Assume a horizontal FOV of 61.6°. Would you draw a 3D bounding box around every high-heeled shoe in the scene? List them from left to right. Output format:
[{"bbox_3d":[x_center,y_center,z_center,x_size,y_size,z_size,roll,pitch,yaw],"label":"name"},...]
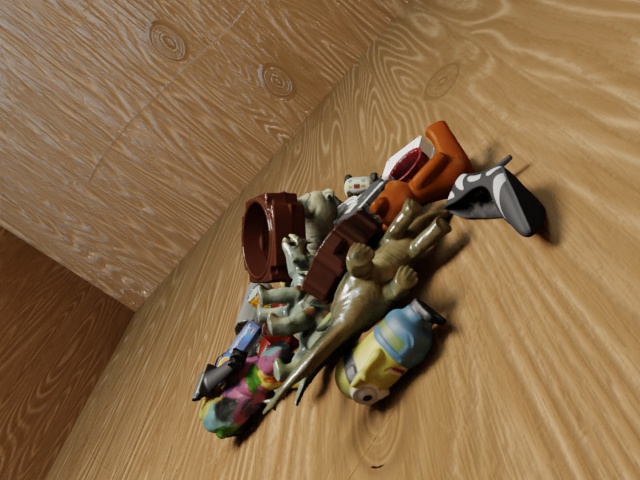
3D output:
[{"bbox_3d":[0.248,-0.044,0.812,0.145,0.086,0.249,-45,14,30],"label":"high-heeled shoe"}]

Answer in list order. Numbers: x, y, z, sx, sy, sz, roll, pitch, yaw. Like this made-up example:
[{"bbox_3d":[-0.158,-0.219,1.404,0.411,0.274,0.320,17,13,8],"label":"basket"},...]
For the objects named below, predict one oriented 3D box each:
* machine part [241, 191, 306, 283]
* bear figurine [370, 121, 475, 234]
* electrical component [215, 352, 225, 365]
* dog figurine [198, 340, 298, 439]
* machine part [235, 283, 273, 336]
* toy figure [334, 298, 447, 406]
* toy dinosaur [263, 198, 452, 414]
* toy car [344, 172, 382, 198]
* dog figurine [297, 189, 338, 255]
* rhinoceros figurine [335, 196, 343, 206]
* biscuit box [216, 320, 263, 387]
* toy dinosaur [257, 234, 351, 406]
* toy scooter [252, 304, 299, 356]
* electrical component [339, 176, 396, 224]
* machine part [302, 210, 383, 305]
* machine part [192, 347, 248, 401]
[{"bbox_3d":[-0.111,-0.002,1.224,0.201,0.087,0.201,-11,83,62],"label":"machine part"},{"bbox_3d":[0.176,-0.103,0.979,0.196,0.120,0.132,-29,48,12],"label":"bear figurine"},{"bbox_3d":[-0.228,0.308,1.357,0.075,0.047,0.119,-36,25,39],"label":"electrical component"},{"bbox_3d":[-0.126,0.290,1.046,0.219,0.108,0.191,-26,30,49],"label":"dog figurine"},{"bbox_3d":[-0.169,0.184,1.402,0.079,0.079,0.243,-43,21,27],"label":"machine part"},{"bbox_3d":[0.098,0.161,0.777,0.180,0.082,0.089,-51,22,8],"label":"toy figure"},{"bbox_3d":[0.077,0.082,0.849,0.471,0.105,0.198,-39,-17,-36],"label":"toy dinosaur"},{"bbox_3d":[0.107,-0.121,1.227,0.074,0.056,0.201,-2,3,16],"label":"toy car"},{"bbox_3d":[0.000,-0.002,1.236,0.172,0.121,0.191,-60,40,43],"label":"dog figurine"},{"bbox_3d":[-0.001,-0.068,1.482,0.190,0.073,0.112,-33,24,47],"label":"rhinoceros figurine"},{"bbox_3d":[-0.193,0.289,1.262,0.202,0.062,0.059,-55,35,-10],"label":"biscuit box"},{"bbox_3d":[-0.010,0.149,0.994,0.405,0.192,0.131,-118,22,-53],"label":"toy dinosaur"},{"bbox_3d":[-0.075,0.186,1.169,0.135,0.075,0.184,-21,38,59],"label":"toy scooter"},{"bbox_3d":[0.102,-0.064,1.072,0.115,0.058,0.134,-45,8,-11],"label":"electrical component"},{"bbox_3d":[0.044,0.032,0.946,0.179,0.056,0.179,-49,-16,-19],"label":"machine part"},{"bbox_3d":[-0.198,0.260,1.047,0.139,0.039,0.084,-40,17,25],"label":"machine part"}]
